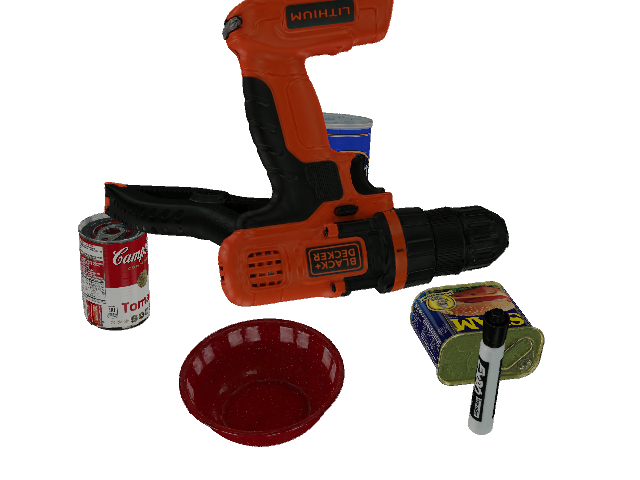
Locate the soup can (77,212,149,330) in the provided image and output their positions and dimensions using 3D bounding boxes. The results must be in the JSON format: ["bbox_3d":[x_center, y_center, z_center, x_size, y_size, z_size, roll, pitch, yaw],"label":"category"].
[{"bbox_3d":[-0.207,0.031,1.075,0.068,0.102,0.068,2,26,-1],"label":"soup can"}]

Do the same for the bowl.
[{"bbox_3d":[-0.055,0.149,1.047,0.162,0.055,0.162,-3,37,2],"label":"bowl"}]

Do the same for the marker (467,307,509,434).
[{"bbox_3d":[0.122,0.095,0.774,0.020,0.121,0.020,0,40,0],"label":"marker"}]

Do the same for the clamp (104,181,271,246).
[{"bbox_3d":[-0.085,-0.018,0.825,0.210,0.036,0.164,8,13,19],"label":"clamp"}]

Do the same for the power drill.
[{"bbox_3d":[0.020,-0.059,0.657,0.184,0.187,0.057,-8,1,-13],"label":"power drill"}]

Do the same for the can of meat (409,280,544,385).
[{"bbox_3d":[0.142,0.084,0.991,0.102,0.057,0.084,-4,32,-15],"label":"can of meat"}]

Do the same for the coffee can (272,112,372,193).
[{"bbox_3d":[0.000,-0.061,1.132,0.103,0.140,0.103,3,12,-1],"label":"coffee can"}]
